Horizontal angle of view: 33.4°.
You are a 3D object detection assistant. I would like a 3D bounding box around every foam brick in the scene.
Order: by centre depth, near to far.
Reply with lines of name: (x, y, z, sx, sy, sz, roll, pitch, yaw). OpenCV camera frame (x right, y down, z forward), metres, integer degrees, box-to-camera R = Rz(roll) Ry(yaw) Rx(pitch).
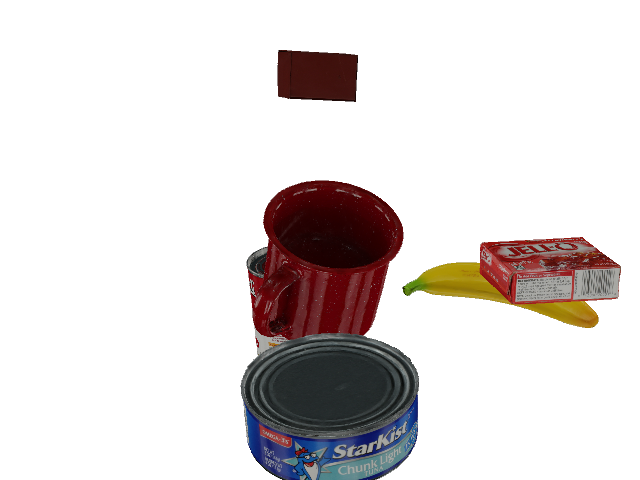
foam brick: (-0.004, -0.179, 1.161, 0.078, 0.051, 0.053, 0, 11, -17)

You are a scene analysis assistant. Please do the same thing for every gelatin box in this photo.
gelatin box: (0.177, 0.022, 0.829, 0.089, 0.030, 0.073, -2, 18, -10)

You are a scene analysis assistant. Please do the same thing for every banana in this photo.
banana: (0.188, 0.055, 1.106, 0.198, 0.037, 0.069, 8, 39, 12)

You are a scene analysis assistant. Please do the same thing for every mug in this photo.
mug: (-0.004, 0.025, 0.718, 0.093, 0.081, 0.117, 31, 45, 22)

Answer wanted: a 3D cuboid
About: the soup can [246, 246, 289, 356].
soup can: (-0.028, 0.062, 0.959, 0.068, 0.102, 0.068, -4, 25, 2)

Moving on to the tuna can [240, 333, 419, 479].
tuna can: (0.005, 0.081, 0.518, 0.086, 0.034, 0.086, -2, 26, 1)
